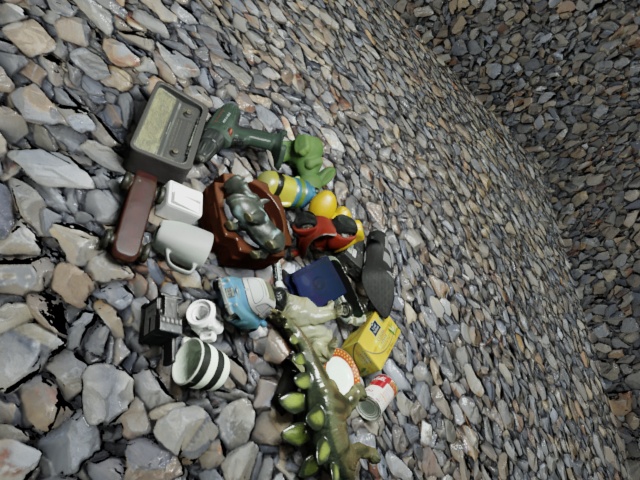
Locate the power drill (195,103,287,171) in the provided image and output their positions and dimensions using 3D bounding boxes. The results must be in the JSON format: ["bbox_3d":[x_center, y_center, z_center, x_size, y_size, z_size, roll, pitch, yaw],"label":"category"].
[{"bbox_3d":[-0.188,-0.236,1.316,0.207,0.086,0.232,11,43,-9],"label":"power drill"}]

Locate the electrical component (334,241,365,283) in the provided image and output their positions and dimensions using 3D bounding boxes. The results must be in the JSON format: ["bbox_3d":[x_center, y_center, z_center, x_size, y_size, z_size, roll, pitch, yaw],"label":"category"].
[{"bbox_3d":[0.086,0.036,1.490,0.134,0.058,0.115,44,36,-18],"label":"electrical component"}]

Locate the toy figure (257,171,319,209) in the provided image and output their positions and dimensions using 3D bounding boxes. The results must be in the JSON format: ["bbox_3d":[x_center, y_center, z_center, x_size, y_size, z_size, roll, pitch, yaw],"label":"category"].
[{"bbox_3d":[-0.082,-0.127,1.366,0.180,0.089,0.082,5,25,-29],"label":"toy figure"}]

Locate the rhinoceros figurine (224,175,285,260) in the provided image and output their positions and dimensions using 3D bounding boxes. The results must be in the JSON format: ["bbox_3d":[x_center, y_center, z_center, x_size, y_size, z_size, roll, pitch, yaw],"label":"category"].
[{"bbox_3d":[-0.138,-0.051,1.131,0.190,0.073,0.112,56,37,-4],"label":"rhinoceros figurine"}]

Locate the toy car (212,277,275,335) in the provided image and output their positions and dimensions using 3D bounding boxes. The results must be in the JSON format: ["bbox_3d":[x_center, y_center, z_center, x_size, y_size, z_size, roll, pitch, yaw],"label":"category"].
[{"bbox_3d":[-0.144,0.118,1.079,0.161,0.103,0.109,67,1,-64],"label":"toy car"}]

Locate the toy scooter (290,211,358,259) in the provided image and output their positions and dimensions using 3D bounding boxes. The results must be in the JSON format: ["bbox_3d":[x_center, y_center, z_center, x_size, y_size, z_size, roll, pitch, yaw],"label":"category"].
[{"bbox_3d":[-0.003,-0.004,1.300,0.184,0.135,0.075,7,40,-34],"label":"toy scooter"}]

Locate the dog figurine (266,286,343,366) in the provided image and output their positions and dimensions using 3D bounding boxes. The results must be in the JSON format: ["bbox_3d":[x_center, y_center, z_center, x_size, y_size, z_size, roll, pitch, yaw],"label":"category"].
[{"bbox_3d":[-0.062,0.194,1.193,0.190,0.121,0.172,9,78,-14],"label":"dog figurine"}]

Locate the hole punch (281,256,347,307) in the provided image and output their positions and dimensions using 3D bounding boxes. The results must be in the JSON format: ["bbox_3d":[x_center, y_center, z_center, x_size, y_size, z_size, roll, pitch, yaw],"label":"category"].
[{"bbox_3d":[-0.011,0.110,1.298,0.116,0.092,0.142,-25,88,-50],"label":"hole punch"}]

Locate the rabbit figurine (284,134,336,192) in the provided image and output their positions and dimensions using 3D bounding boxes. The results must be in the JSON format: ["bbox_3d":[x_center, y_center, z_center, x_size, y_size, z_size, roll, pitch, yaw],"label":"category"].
[{"bbox_3d":[-0.038,-0.189,1.491,0.159,0.121,0.170,4,79,-56],"label":"rabbit figurine"}]

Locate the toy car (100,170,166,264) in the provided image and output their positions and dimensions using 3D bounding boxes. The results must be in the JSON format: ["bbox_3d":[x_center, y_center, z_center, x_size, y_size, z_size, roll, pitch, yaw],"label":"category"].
[{"bbox_3d":[-0.357,-0.045,1.032,0.089,0.053,0.202,21,53,-26],"label":"toy car"}]

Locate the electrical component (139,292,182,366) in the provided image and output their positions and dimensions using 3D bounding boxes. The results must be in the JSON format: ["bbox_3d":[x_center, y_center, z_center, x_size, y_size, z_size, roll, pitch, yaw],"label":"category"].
[{"bbox_3d":[-0.283,0.161,0.953,0.047,0.075,0.119,23,51,-40],"label":"electrical component"}]

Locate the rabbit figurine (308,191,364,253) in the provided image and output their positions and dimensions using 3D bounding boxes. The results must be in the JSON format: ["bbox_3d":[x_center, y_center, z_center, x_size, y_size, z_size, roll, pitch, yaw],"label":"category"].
[{"bbox_3d":[0.014,-0.054,1.389,0.173,0.162,0.122,67,0,-47],"label":"rabbit figurine"}]

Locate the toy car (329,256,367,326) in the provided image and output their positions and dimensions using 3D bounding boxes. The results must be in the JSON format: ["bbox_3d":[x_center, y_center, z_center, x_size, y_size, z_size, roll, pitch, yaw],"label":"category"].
[{"bbox_3d":[0.056,0.130,1.376,0.073,0.056,0.202,2,55,-48],"label":"toy car"}]

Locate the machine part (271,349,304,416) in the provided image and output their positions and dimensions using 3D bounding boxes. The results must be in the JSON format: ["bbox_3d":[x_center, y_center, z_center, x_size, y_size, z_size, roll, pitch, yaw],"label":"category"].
[{"bbox_3d":[-0.063,0.302,1.138,0.084,0.039,0.139,54,33,-20],"label":"machine part"}]

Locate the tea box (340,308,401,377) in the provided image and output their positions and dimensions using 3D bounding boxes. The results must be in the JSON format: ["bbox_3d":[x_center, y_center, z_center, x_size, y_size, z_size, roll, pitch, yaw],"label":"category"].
[{"bbox_3d":[0.132,0.255,1.374,0.098,0.068,0.170,52,37,-8],"label":"tea box"}]

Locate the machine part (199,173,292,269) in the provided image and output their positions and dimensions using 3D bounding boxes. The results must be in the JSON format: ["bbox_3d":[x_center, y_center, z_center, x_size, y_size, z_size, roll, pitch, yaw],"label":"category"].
[{"bbox_3d":[-0.172,-0.039,1.218,0.201,0.087,0.201,7,59,-45],"label":"machine part"}]

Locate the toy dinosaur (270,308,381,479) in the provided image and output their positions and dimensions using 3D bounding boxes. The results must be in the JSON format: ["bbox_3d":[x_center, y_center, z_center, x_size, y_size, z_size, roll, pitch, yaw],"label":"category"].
[{"bbox_3d":[0.010,0.352,1.096,0.198,0.105,0.471,-12,80,-57],"label":"toy dinosaur"}]

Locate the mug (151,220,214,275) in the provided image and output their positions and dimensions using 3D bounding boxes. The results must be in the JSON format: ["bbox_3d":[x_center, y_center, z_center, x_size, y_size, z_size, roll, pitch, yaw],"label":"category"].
[{"bbox_3d":[-0.280,0.015,1.066,0.107,0.081,0.109,26,51,-21],"label":"mug"}]

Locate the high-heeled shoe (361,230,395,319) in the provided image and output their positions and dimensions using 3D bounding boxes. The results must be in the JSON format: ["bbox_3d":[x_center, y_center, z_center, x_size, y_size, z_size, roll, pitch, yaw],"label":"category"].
[{"bbox_3d":[0.163,0.091,1.455,0.145,0.086,0.248,33,51,-72],"label":"high-heeled shoe"}]

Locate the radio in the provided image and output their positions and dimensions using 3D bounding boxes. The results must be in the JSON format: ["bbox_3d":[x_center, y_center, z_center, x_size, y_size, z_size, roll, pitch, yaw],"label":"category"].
[{"bbox_3d":[-0.329,-0.228,1.164,0.131,0.073,0.230,23,48,-21],"label":"radio"}]
